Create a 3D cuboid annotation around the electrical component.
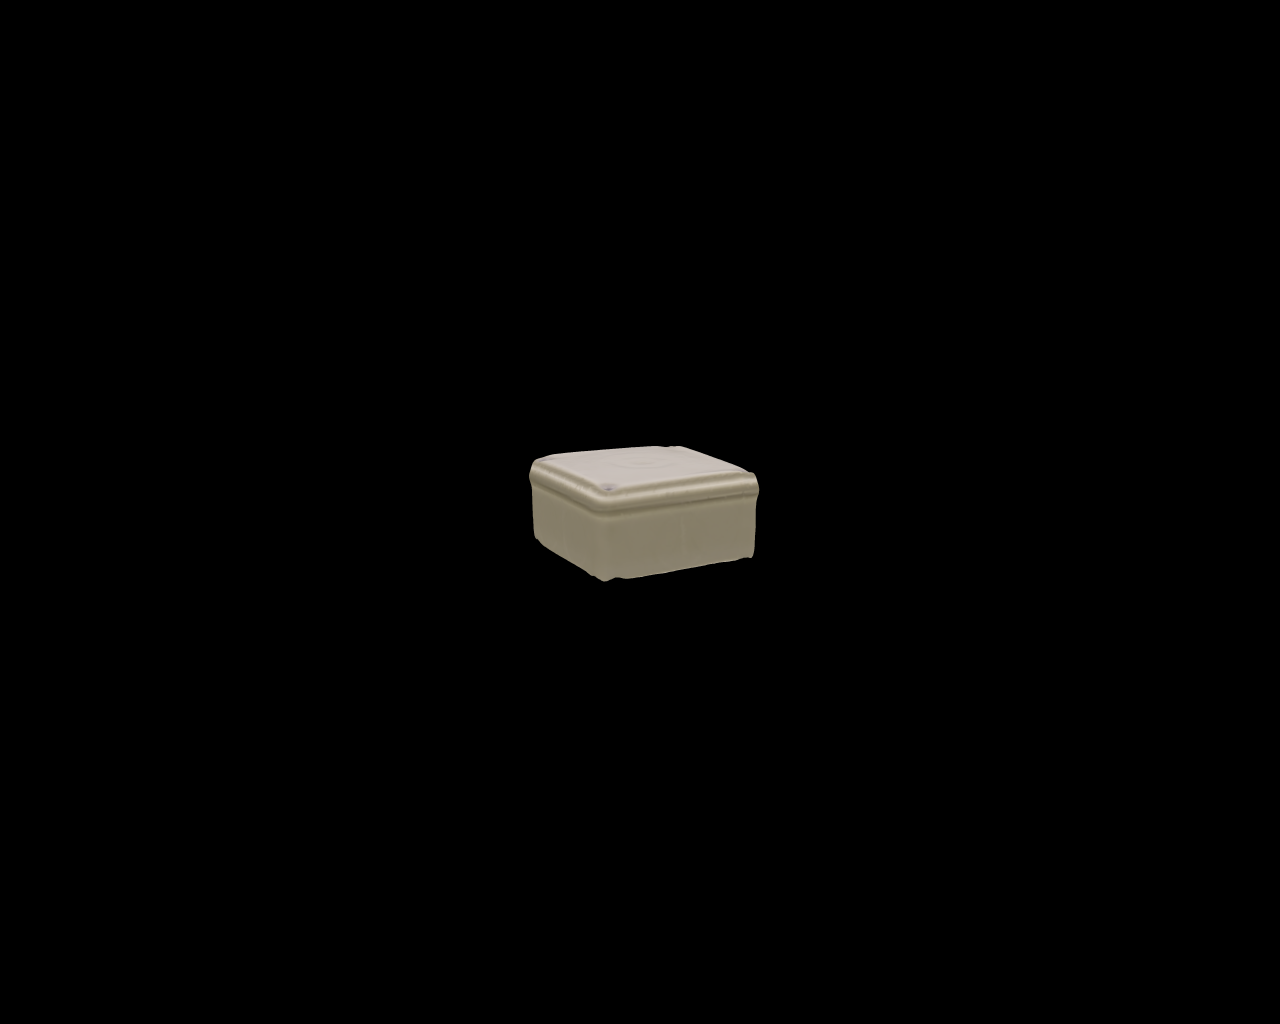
[{"bbox_3d":[0.001,-0.003,0.650,0.109,0.056,0.109,-7,16,-26],"label":"electrical component"}]
